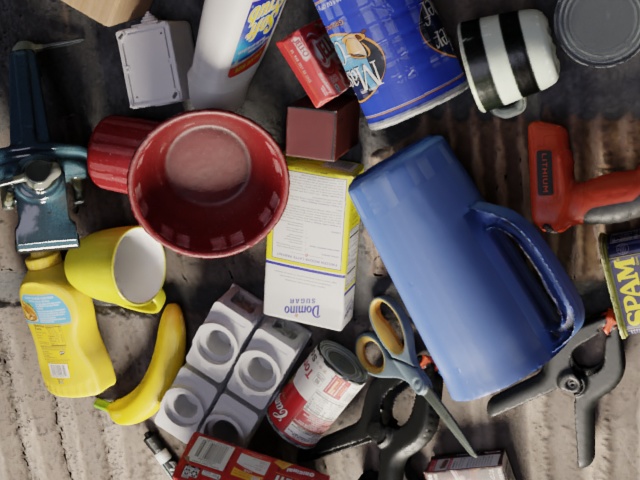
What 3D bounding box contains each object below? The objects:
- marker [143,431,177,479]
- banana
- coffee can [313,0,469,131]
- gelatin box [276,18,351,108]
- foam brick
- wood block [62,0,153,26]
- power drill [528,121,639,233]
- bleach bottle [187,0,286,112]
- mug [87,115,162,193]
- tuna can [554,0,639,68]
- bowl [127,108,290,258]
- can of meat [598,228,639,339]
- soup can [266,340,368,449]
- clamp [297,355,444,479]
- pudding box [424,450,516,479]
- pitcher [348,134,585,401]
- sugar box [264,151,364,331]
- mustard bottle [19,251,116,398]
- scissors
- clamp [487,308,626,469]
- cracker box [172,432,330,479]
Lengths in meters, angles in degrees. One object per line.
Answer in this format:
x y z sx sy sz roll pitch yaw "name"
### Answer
-0.177 0.284 1.302 0.020 0.020 0.121 -31 96 26 "marker"
-0.201 0.160 1.256 0.069 0.037 0.198 41 117 2 "banana"
0.065 -0.187 0.996 0.103 0.102 0.140 -21 101 25 "coffee can"
0.002 -0.174 1.031 0.030 0.089 0.073 -28 98 26 "gelatin box"
0.004 -0.114 1.060 0.051 0.078 0.053 9 110 18 "foam brick"
-0.189 -0.326 1.045 0.090 0.090 0.206 31 117 7 "wood block"
0.286 -0.078 0.965 0.188 0.057 0.184 -3 85 27 "power drill"
-0.075 -0.221 1.049 0.068 0.102 0.251 31 123 18 "bleach bottle"
-0.191 -0.082 1.144 0.082 0.093 0.117 11 148 21 "mug"
0.256 -0.200 0.960 0.086 0.033 0.086 7 111 18 "tuna can"
-0.112 -0.064 1.076 0.162 0.055 0.162 -3 117 -6 "bowl"
0.318 0.036 1.011 0.084 0.057 0.102 -12 104 21 "can of meat"
-0.003 0.168 1.163 0.068 0.068 0.102 38 109 3 "soup can"
0.075 0.218 1.145 0.210 0.036 0.165 -54 52 18 "clamp"
0.173 0.288 1.164 0.090 0.039 0.113 -11 105 23 "pudding box"
0.137 0.021 1.032 0.149 0.145 0.243 -30 94 2 "pitcher"
-0.007 0.001 1.123 0.093 0.048 0.176 12 115 18 "sugar box"
-0.305 0.088 1.255 0.096 0.058 0.191 -2 109 37 "mustard bottle"
0.092 0.153 1.107 0.096 0.016 0.202 -48 56 42 "scissors"
0.263 0.150 1.082 0.120 0.039 0.172 35 116 0 "clamp"
-0.074 0.326 1.209 0.164 0.072 0.214 15 137 15 "cracker box"
